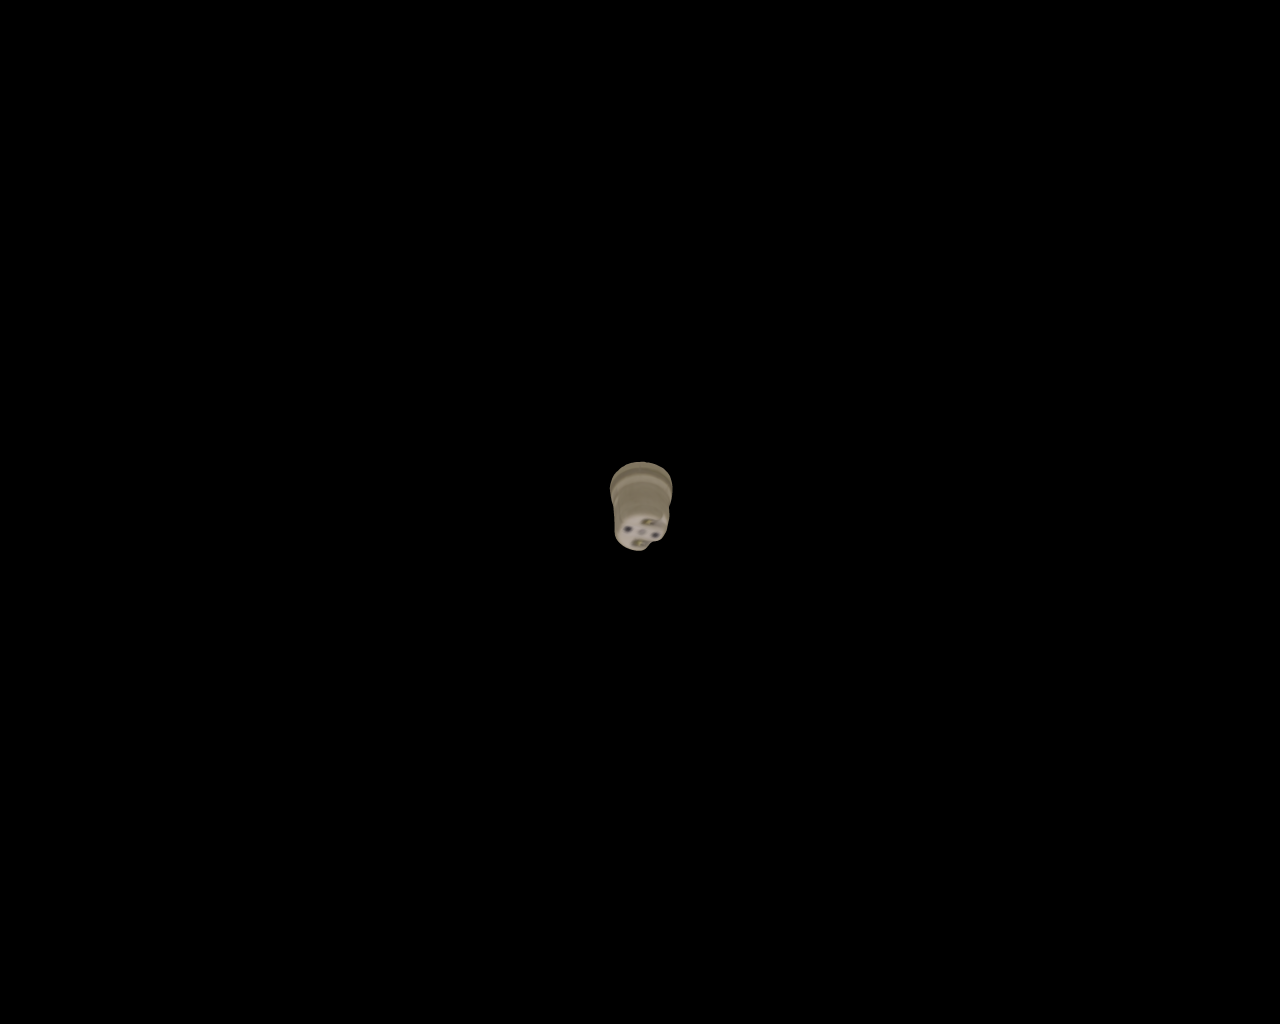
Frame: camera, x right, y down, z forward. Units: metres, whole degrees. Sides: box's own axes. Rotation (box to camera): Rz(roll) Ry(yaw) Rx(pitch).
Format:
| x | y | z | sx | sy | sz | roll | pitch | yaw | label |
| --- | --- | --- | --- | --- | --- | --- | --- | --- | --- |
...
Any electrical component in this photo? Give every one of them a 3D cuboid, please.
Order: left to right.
| x | y | z | sx | sy | sz | roll | pitch | yaw | label |
| --- | --- | --- | --- | --- | --- | --- | --- | --- | --- |
| 0.001 | -0.003 | 0.650 | 0.040 | 0.040 | 0.046 | 0 | 41 | 0 | electrical component |
